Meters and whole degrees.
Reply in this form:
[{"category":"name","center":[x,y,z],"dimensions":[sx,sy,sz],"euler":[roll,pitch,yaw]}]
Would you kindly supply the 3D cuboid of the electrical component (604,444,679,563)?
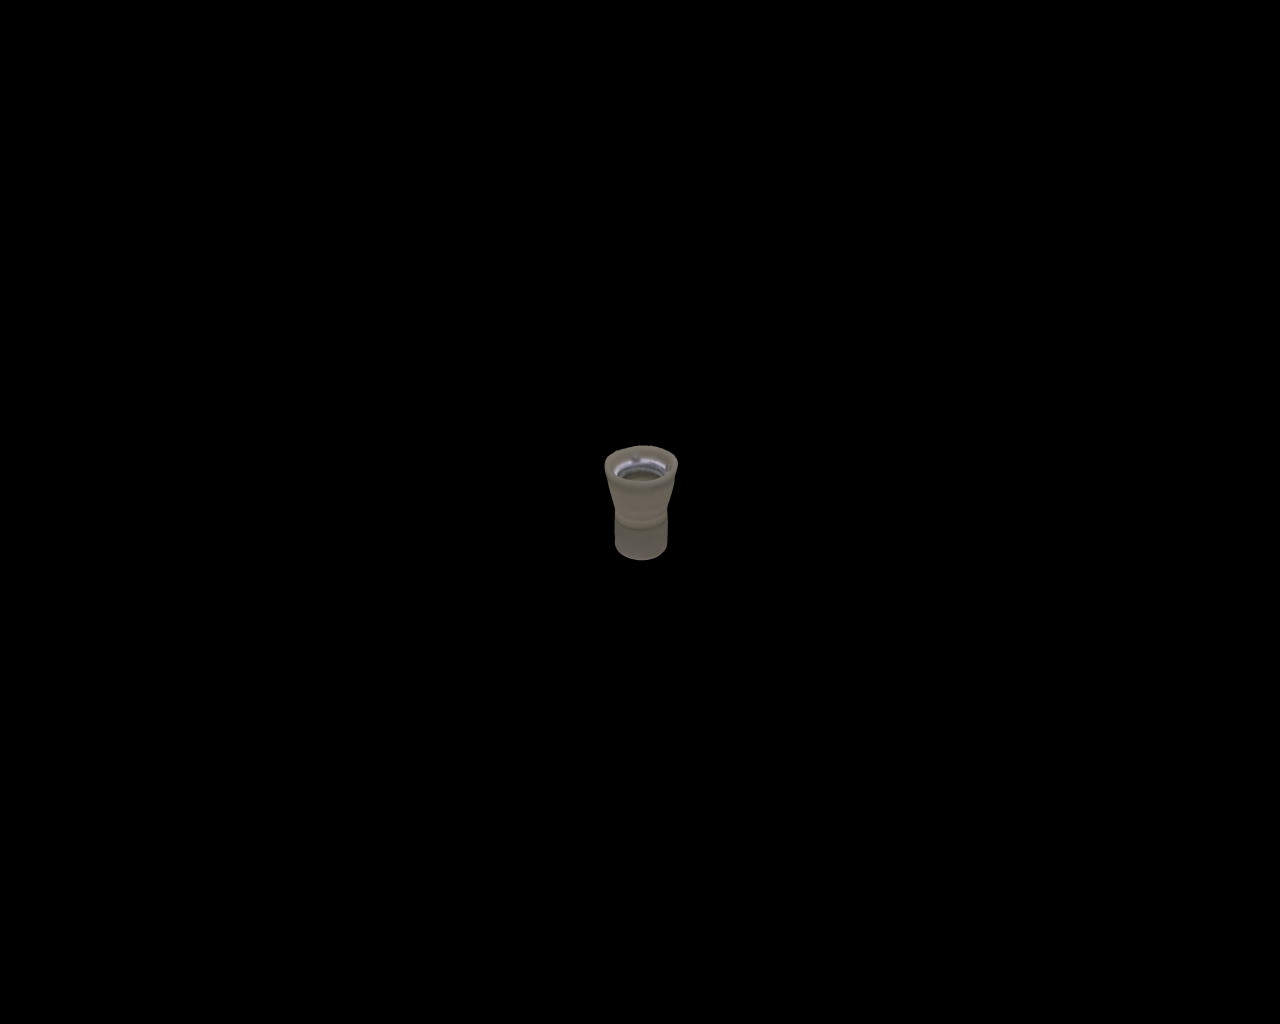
[{"category":"electrical component","center":[0.001,-0.003,0.650],"dimensions":[0.044,0.065,0.044],"euler":[0,34,0]}]
